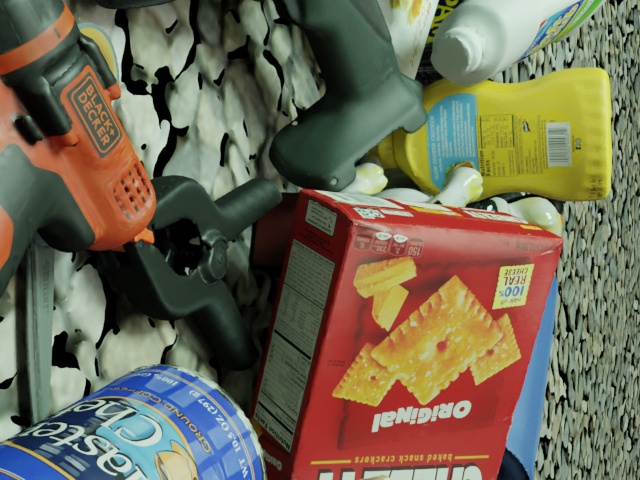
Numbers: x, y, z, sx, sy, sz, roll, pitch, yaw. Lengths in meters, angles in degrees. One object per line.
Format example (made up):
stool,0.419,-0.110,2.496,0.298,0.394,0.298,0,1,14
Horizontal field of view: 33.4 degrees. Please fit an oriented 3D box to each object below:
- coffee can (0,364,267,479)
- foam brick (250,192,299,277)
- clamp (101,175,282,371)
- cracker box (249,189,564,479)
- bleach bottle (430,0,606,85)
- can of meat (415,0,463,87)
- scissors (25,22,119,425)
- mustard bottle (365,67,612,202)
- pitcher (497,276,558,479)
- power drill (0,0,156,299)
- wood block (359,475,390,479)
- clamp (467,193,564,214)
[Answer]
coffee can,-0.101,0.125,0.472,0.140,0.103,0.103,-26,114,-61
foam brick,-0.005,0.001,0.716,0.078,0.051,0.053,20,73,-62
clamp,-0.070,0.019,0.605,0.171,0.039,0.120,4,85,-64
cracker box,0.049,0.084,0.672,0.163,0.072,0.214,5,104,-31
bleach bottle,0.143,-0.164,0.786,0.068,0.103,0.250,47,41,4
can of meat,0.087,-0.166,0.857,0.057,0.084,0.102,53,45,-51
scissors,-0.123,-0.020,0.517,0.096,0.016,0.202,-29,116,-56
mustard bottle,0.121,-0.076,0.807,0.058,0.192,0.096,-54,140,-63
pitcher,0.129,0.105,0.921,0.242,0.145,0.149,-66,158,-44
power drill,-0.149,-0.028,0.406,0.187,0.057,0.184,-57,135,-38
wood block,-0.041,0.204,0.506,0.205,0.090,0.091,-26,90,-40
clamp,0.142,-0.015,0.925,0.036,0.165,0.209,62,22,-4
